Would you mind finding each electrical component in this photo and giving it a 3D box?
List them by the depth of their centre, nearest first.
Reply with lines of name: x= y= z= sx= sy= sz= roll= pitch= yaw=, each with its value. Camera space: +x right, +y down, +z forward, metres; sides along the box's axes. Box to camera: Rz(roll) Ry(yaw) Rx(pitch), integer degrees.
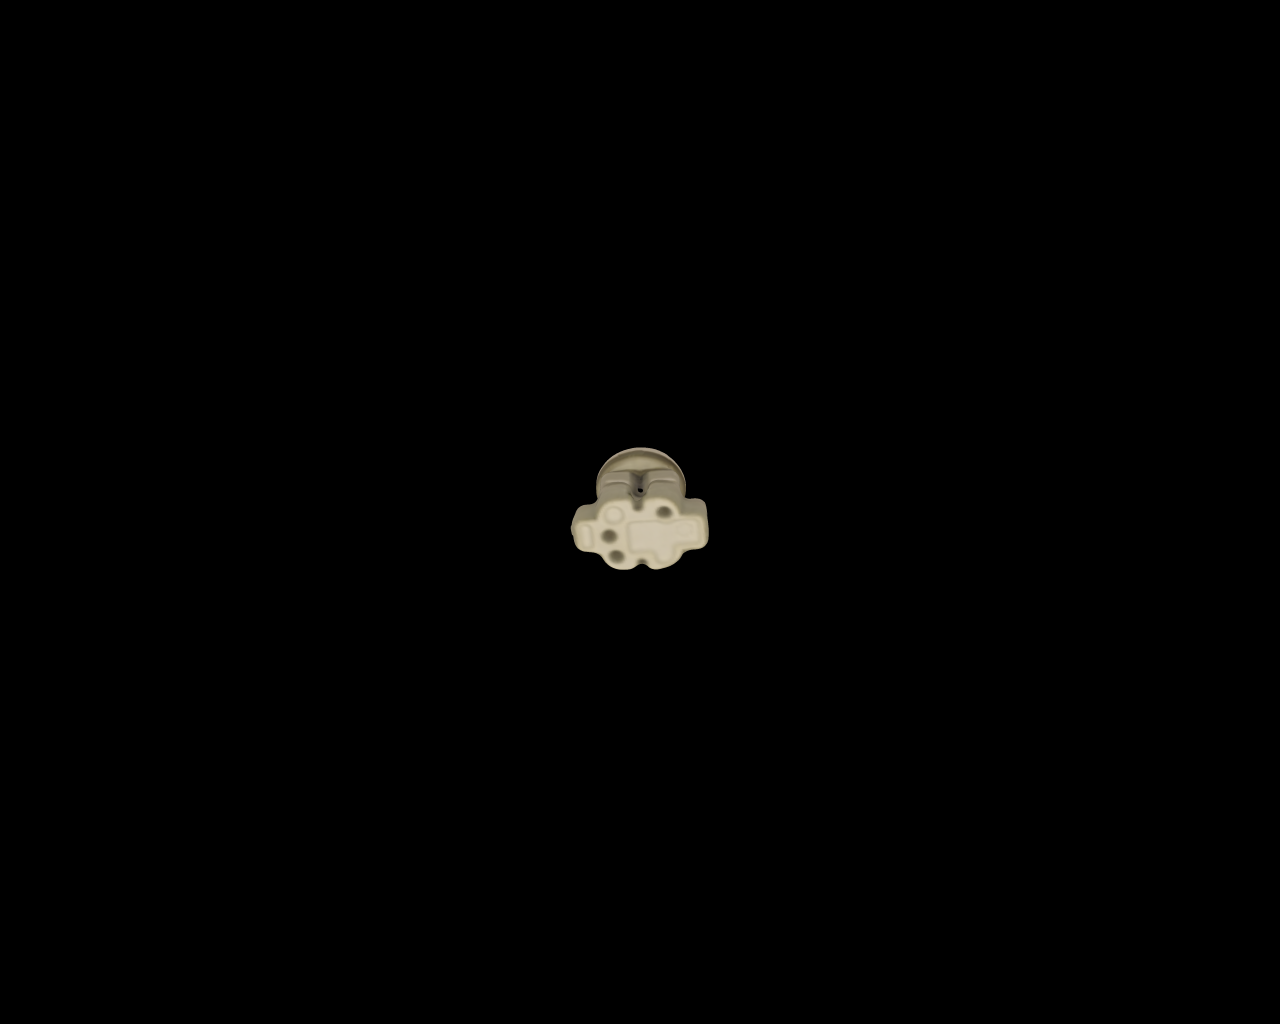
electrical component: x=0.001 y=-0.003 z=0.650 sx=0.078 sy=0.057 sz=0.057 roll=-3 pitch=35 yaw=2
